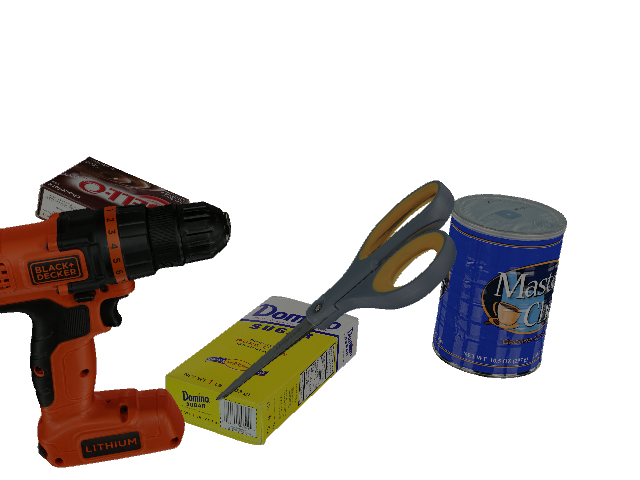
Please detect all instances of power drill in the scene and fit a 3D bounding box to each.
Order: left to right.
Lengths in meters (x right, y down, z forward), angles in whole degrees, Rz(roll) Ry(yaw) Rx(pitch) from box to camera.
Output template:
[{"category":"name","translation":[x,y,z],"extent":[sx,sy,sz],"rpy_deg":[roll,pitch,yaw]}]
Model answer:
[{"category":"power drill","translation":[-0.146,0.064,0.755],"extent":[0.184,0.188,0.057],"rpy_deg":[-8,26,-4]}]

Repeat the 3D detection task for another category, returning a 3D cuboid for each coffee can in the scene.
[{"category":"coffee can","translation":[0.162,0.040,0.975],"extent":[0.103,0.140,0.103],"rpy_deg":[5,21,-2]}]

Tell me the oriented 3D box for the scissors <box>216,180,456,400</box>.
[{"category":"scissors","translation":[0.012,0.046,0.643],"extent":[0.016,0.202,0.096],"rpy_deg":[40,7,-24]}]

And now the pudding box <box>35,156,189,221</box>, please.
[{"category":"pudding box","translation":[-0.190,-0.030,0.984],"extent":[0.113,0.039,0.090],"rpy_deg":[21,25,9]}]

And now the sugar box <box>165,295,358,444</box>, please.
[{"category":"sugar box","translation":[-0.046,0.105,0.917],"extent":[0.093,0.048,0.176],"rpy_deg":[14,28,24]}]
